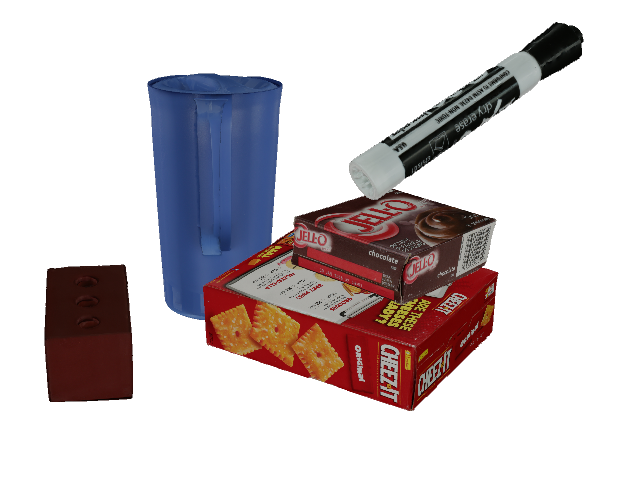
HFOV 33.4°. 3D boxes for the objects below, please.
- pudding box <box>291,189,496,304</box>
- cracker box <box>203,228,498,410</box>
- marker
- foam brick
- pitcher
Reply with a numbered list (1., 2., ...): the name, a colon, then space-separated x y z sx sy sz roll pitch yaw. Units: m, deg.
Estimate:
1. pudding box: 0.049 0.001 0.708 0.090 0.039 0.113 20 22 33
2. cracker box: 0.028 0.063 0.960 0.214 0.072 0.163 15 29 30
3. marker: 0.064 -0.057 0.447 0.121 0.020 0.020 -35 12 -17
4. foam brick: -0.148 0.058 0.679 0.053 0.051 0.078 -2 32 -13
5. pitcher: -0.107 -0.044 1.078 0.145 0.243 0.148 15 22 39
